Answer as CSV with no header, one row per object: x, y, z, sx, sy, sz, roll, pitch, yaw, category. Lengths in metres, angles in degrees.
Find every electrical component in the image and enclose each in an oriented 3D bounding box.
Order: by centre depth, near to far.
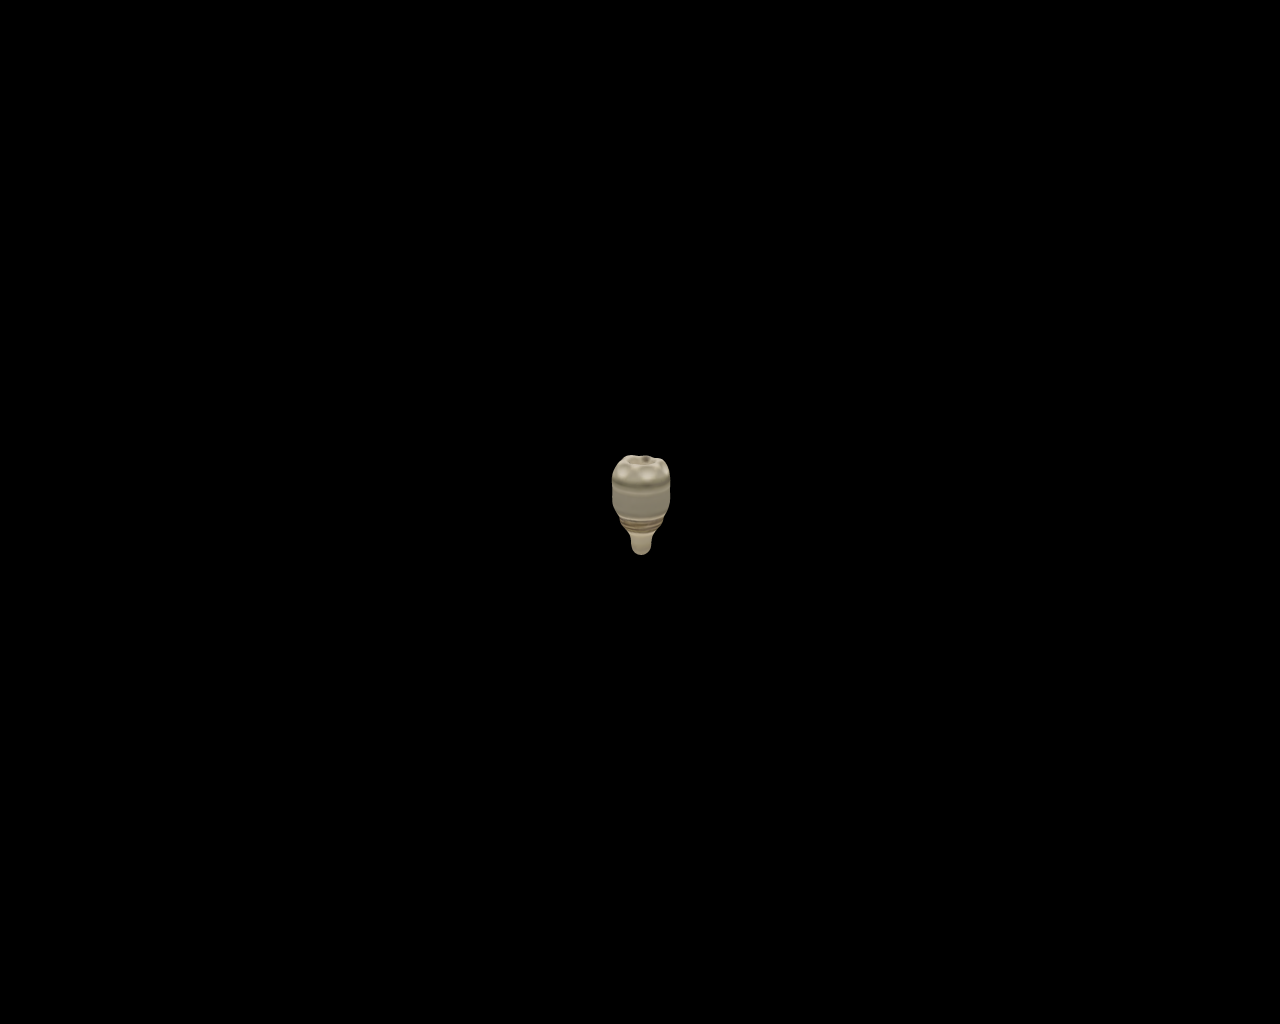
0.001,-0.003,0.650,0.035,0.061,0.035,0,20,0,electrical component
